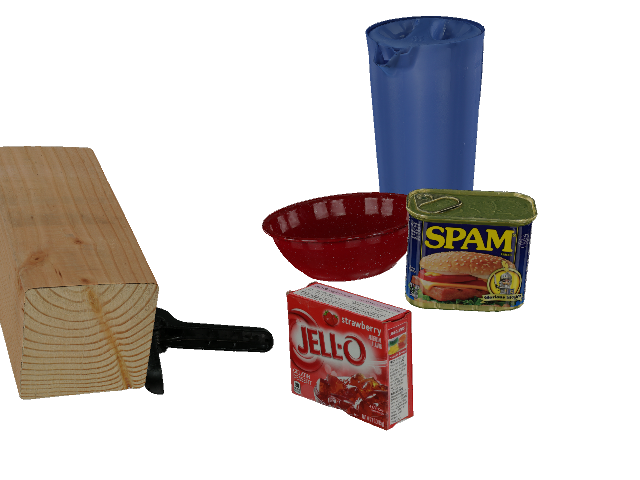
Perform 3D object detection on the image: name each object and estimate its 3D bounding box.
[{"bbox_3d":[0.118,0.008,0.857,0.102,0.084,0.057,3,25,4],"label":"can of meat"},{"bbox_3d":[0.018,0.073,0.686,0.089,0.073,0.030,15,24,43],"label":"gelatin box"},{"bbox_3d":[0.130,-0.137,1.249,0.149,0.243,0.145,-5,26,-4],"label":"pitcher"},{"bbox_3d":[-0.194,0.015,0.793,0.090,0.091,0.206,-2,31,-25],"label":"wood block"},{"bbox_3d":[0.026,-0.001,1.042,0.162,0.055,0.162,-7,16,2],"label":"bowl"},{"bbox_3d":[-0.177,0.102,1.096,0.210,0.036,0.164,12,18,31],"label":"clamp"}]
